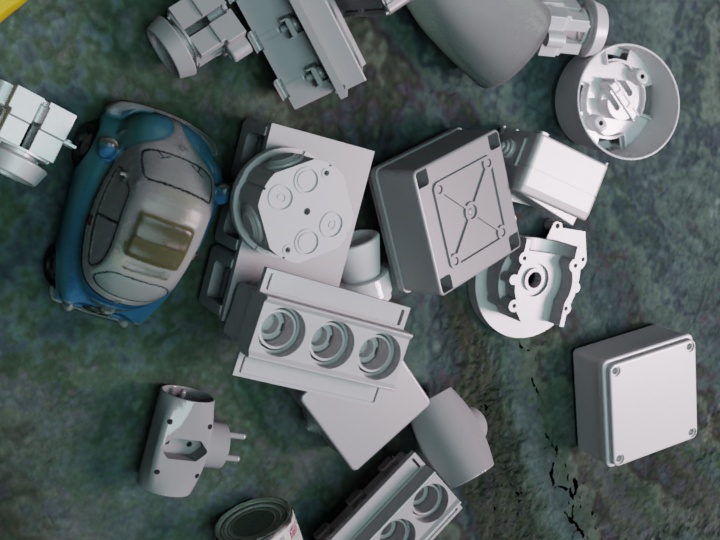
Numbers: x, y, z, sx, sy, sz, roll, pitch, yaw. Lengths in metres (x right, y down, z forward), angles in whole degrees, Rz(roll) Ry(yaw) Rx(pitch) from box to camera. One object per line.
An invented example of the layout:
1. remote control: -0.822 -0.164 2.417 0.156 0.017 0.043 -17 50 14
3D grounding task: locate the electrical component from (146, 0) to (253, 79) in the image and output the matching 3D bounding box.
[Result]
1. electrical component: -0.119 -0.170 0.773 0.055 0.048 0.066 -36 93 -13

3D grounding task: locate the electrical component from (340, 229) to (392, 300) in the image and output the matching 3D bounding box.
1. electrical component: 0.000 0.000 0.877 0.045 0.045 0.055 -22 111 -21

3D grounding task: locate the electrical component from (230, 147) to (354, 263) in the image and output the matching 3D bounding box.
1. electrical component: -0.048 -0.046 0.765 0.080 0.051 0.080 -7 105 -26

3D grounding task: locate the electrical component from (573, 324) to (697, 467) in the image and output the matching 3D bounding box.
1. electrical component: 0.265 0.119 1.035 0.109 0.056 0.108 -14 108 -24

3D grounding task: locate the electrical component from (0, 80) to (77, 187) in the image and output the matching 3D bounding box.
1. electrical component: -0.231 -0.091 0.738 0.066 0.048 0.055 28 81 -29

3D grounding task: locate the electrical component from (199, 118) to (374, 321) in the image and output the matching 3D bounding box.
1. electrical component: -0.059 -0.033 0.829 0.089 0.062 0.150 12 96 -29

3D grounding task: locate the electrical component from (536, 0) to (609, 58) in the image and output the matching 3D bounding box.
1. electrical component: 0.175 -0.205 0.906 0.055 0.066 0.048 3 130 -14

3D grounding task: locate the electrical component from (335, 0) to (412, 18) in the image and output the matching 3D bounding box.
1. electrical component: 0.014 -0.230 0.801 0.061 0.096 0.061 -38 116 -19

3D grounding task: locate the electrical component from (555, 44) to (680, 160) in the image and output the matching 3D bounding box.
1. electrical component: 0.224 -0.149 0.946 0.099 0.064 0.099 -7 105 -26

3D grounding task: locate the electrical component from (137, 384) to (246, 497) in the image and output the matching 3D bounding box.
1. electrical component: -0.128 0.135 0.844 0.079 0.043 0.077 12 96 -29

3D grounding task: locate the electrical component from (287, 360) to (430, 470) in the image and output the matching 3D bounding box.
1. electrical component: -0.004 0.101 0.896 0.100 0.048 0.099 -40 117 -14

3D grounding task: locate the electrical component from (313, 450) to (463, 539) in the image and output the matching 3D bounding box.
1. electrical component: 0.019 0.219 0.928 0.121 0.063 0.078 -44 117 -11

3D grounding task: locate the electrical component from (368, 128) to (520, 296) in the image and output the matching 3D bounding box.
1. electrical component: 0.071 -0.049 0.880 0.109 0.056 0.108 -30 115 -37

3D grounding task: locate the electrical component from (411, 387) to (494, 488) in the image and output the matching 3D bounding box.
1. electrical component: 0.088 0.142 0.949 0.079 0.043 0.077 -17 76 -59

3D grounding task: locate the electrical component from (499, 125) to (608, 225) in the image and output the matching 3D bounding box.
1. electrical component: 0.152 -0.082 0.926 0.096 0.062 0.061 20 92 -29

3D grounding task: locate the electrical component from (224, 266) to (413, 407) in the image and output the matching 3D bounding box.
1. electrical component: -0.033 0.047 0.788 0.121 0.063 0.078 16 94 -29

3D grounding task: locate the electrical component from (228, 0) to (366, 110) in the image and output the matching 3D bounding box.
1. electrical component: -0.050 -0.186 0.793 0.063 0.078 0.121 -24 115 11
